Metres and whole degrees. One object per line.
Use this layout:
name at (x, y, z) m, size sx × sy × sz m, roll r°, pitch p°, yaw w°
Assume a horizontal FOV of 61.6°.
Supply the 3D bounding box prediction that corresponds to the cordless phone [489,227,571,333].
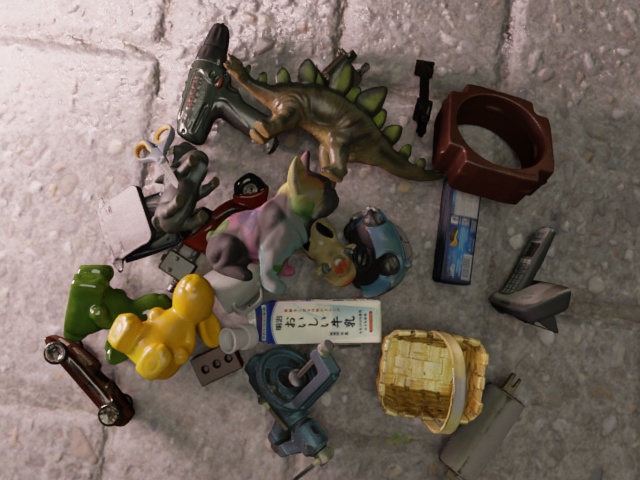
cordless phone at (0.399, 0.062, 0.965) m, size 0.089 × 0.146 × 0.184 m, roll 27°, pitch 87°, yaw -9°

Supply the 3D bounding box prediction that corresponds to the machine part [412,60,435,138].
machine part at (0.196, -0.271, 1.018) m, size 0.039 × 0.084 × 0.139 m, roll 2°, pitch 76°, yaw 12°

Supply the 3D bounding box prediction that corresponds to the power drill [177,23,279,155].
power drill at (-0.147, -0.264, 0.986) m, size 0.207 × 0.086 × 0.232 m, roll 25°, pitch 83°, yaw -7°

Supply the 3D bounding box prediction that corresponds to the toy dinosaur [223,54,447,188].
toy dinosaur at (0.043, -0.192, 0.945) m, size 0.471 × 0.105 × 0.198 m, roll 31°, pitch 82°, yaw -24°

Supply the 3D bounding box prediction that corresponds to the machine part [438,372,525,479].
machine part at (0.292, 0.347, 0.972) m, size 0.079 × 0.079 × 0.243 m, roll 36°, pitch 83°, yaw -1°

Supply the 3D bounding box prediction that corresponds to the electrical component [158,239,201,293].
electrical component at (-0.262, 0.047, 0.980) m, size 0.063 × 0.021 × 0.094 m, roll 32°, pitch 84°, yaw -1°

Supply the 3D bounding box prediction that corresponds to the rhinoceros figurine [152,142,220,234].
rhinoceros figurine at (-0.237, -0.093, 0.933) m, size 0.073 × 0.112 × 0.190 m, roll 35°, pitch 45°, yaw -38°

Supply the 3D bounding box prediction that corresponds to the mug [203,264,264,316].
mug at (-0.136, 0.076, 0.951) m, size 0.107 × 0.080 × 0.110 m, roll -36°, pitch 49°, yaw -13°

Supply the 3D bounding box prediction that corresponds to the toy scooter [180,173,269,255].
toy scooter at (-0.152, -0.021, 0.968) m, size 0.184 × 0.075 × 0.135 m, roll -35°, pitch 110°, yaw 3°

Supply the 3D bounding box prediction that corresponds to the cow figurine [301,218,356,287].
cow figurine at (-0.002, -0.003, 0.952) m, size 0.085 × 0.127 × 0.195 m, roll -35°, pitch 87°, yaw -4°

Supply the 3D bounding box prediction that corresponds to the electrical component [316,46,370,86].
electrical component at (0.036, -0.319, 1.024) m, size 0.078 × 0.045 × 0.102 m, roll 41°, pitch 86°, yaw -29°

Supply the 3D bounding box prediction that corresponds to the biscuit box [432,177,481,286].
biscuit box at (0.256, -0.017, 1.004) m, size 0.059 × 0.063 × 0.202 m, roll 9°, pitch 85°, yaw -5°

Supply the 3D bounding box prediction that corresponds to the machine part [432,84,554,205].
machine part at (0.310, -0.173, 0.974) m, size 0.201 × 0.087 × 0.201 m, roll 15°, pitch 58°, yaw -7°

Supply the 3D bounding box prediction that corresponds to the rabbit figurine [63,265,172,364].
rabbit figurine at (-0.343, 0.130, 0.925) m, size 0.170 × 0.121 × 0.159 m, roll 11°, pitch 88°, yaw -18°

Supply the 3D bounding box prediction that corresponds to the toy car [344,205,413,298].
toy car at (0.114, 0.021, 0.978) m, size 0.103 × 0.109 × 0.161 m, roll 0°, pitch 69°, yaw -35°

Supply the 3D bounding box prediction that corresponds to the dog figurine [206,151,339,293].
dog figurine at (-0.076, -0.041, 0.861) m, size 0.192 × 0.108 × 0.219 m, roll 19°, pitch 107°, yaw 8°

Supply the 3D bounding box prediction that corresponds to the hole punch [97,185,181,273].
hole punch at (-0.322, -0.026, 0.956) m, size 0.116 × 0.092 × 0.142 m, roll -25°, pitch 81°, yaw 22°

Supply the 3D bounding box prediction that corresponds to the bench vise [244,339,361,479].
bench vise at (-0.030, 0.257, 0.894) m, size 0.129 × 0.240 × 0.224 m, roll -4°, pitch 52°, yaw -41°

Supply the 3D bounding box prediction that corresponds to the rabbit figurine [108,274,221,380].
rabbit figurine at (-0.227, 0.140, 0.885) m, size 0.122 × 0.162 × 0.173 m, roll 28°, pitch 84°, yaw 33°

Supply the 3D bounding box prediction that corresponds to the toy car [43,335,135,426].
toy car at (-0.392, 0.235, 0.923) m, size 0.053 × 0.089 × 0.202 m, roll -40°, pitch 88°, yaw -4°
